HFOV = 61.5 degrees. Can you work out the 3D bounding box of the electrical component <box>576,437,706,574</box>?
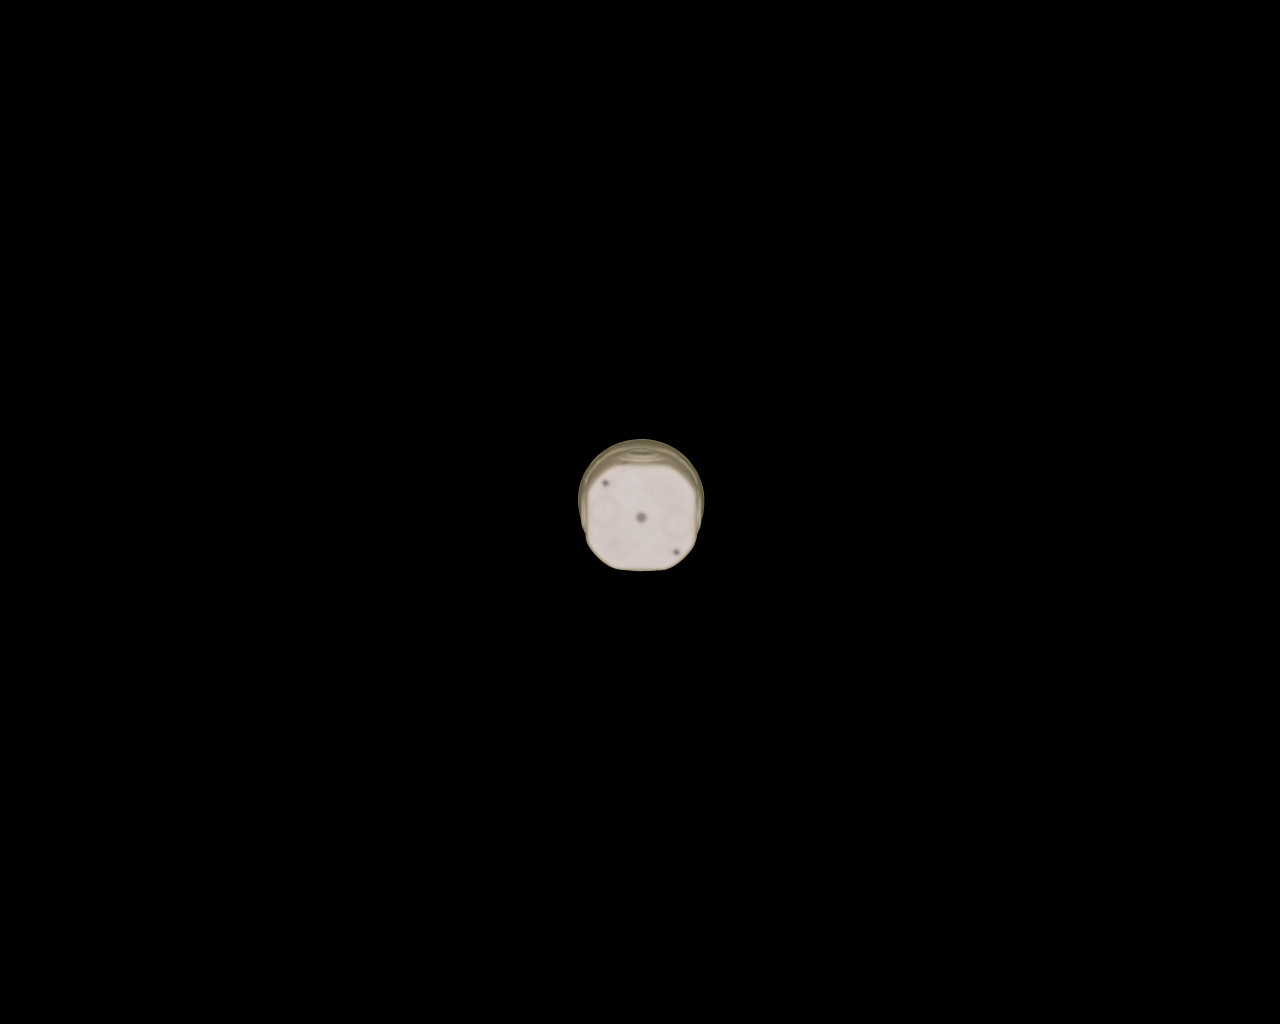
[{"bbox_3d":[0.001,-0.003,0.650,0.080,0.080,0.051,0,13,0],"label":"electrical component"}]
